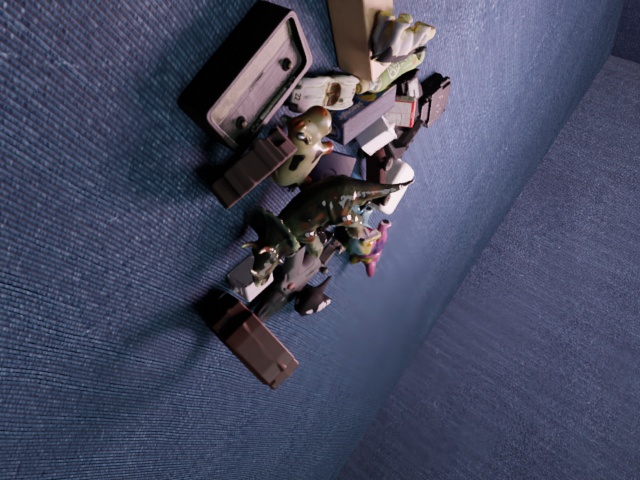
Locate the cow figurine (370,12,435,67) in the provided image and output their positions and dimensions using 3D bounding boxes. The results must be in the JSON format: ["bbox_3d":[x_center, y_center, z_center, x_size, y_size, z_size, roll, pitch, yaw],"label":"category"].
[{"bbox_3d":[0.163,-0.382,1.041,0.167,0.068,0.098,-18,138,-48],"label":"cow figurine"}]

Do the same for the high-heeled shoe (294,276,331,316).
[{"bbox_3d":[-0.039,0.176,1.406,0.145,0.086,0.248,-48,174,-32],"label":"high-heeled shoe"}]

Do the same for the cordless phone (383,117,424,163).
[{"bbox_3d":[0.197,-0.249,1.448,0.146,0.089,0.184,-54,169,-30],"label":"cordless phone"}]

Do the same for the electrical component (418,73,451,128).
[{"bbox_3d":[0.305,-0.383,1.496,0.134,0.058,0.114,-43,148,-28],"label":"electrical component"}]

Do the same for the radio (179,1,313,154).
[{"bbox_3d":[-0.115,-0.263,0.889,0.229,0.073,0.131,-53,152,-9],"label":"radio"}]

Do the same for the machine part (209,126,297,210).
[{"bbox_3d":[-0.120,-0.125,0.950,0.179,0.056,0.179,-40,-172,7],"label":"machine part"}]

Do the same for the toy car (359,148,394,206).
[{"bbox_3d":[0.149,-0.169,1.419,0.053,0.089,0.201,-50,153,-27],"label":"toy car"}]

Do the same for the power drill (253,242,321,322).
[{"bbox_3d":[-0.081,0.077,1.295,0.232,0.086,0.207,-41,145,-35],"label":"power drill"}]

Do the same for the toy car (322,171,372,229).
[{"bbox_3d":[0.050,-0.085,1.331,0.162,0.109,0.103,-40,166,-17],"label":"toy car"}]

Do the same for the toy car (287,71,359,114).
[{"bbox_3d":[0.007,-0.296,1.081,0.202,0.056,0.073,-24,138,-49],"label":"toy car"}]

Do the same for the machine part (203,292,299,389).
[{"bbox_3d":[-0.153,0.215,1.150,0.087,0.201,0.201,-46,106,-14],"label":"machine part"}]

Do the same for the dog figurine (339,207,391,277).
[{"bbox_3d":[0.123,0.026,1.565,0.191,0.109,0.219,-37,149,-38],"label":"dog figurine"}]

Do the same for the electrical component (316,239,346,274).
[{"bbox_3d":[0.023,0.048,1.454,0.102,0.045,0.078,-51,173,-13],"label":"electrical component"}]

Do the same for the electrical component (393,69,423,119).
[{"bbox_3d":[0.222,-0.368,1.360,0.075,0.048,0.119,-45,140,-24],"label":"electrical component"}]

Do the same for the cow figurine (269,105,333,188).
[{"bbox_3d":[-0.040,-0.183,1.057,0.127,0.085,0.195,-18,153,-46],"label":"cow figurine"}]

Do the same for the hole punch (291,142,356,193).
[{"bbox_3d":[0.007,-0.155,1.200,0.116,0.092,0.142,-9,129,-52],"label":"hole punch"}]

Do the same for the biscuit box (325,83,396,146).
[{"bbox_3d":[0.092,-0.295,1.223,0.203,0.059,0.062,-42,150,-31],"label":"biscuit box"}]

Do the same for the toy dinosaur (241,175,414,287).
[{"bbox_3d":[0.004,-0.065,1.128,0.405,0.131,0.192,-35,155,3],"label":"toy dinosaur"}]

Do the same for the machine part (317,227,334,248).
[{"bbox_3d":[-0.003,-0.004,1.385,0.084,0.039,0.138,-45,162,-7],"label":"machine part"}]
